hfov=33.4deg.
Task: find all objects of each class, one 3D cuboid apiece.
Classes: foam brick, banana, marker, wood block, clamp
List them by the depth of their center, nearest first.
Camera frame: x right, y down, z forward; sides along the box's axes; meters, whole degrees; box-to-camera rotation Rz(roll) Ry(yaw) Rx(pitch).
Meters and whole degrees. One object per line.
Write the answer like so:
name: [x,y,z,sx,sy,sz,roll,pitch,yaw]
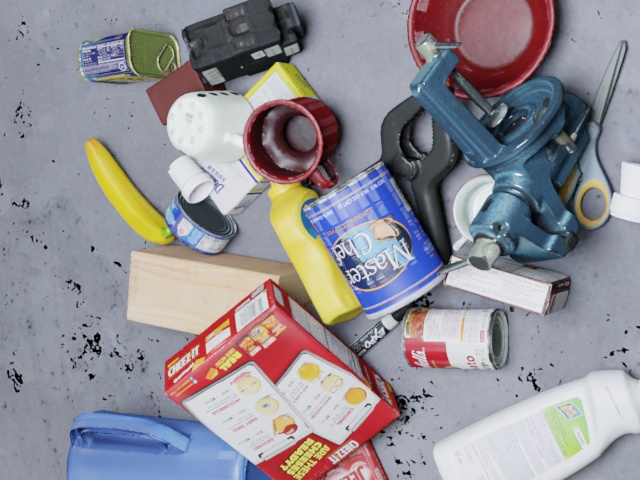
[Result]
clamp: [0.107,-0.074,1.168,0.165,0.036,0.210,37,127,17]
marker: [0.064,0.109,1.237,0.121,0.020,0.020,-43,75,22]
wood block: [-0.121,0.066,1.289,0.206,0.090,0.090,9,99,26]
foam brick: [-0.163,-0.180,1.315,0.078,0.051,0.053,-28,82,26]
banana: [-0.237,-0.052,1.360,0.198,0.037,0.070,43,141,27]

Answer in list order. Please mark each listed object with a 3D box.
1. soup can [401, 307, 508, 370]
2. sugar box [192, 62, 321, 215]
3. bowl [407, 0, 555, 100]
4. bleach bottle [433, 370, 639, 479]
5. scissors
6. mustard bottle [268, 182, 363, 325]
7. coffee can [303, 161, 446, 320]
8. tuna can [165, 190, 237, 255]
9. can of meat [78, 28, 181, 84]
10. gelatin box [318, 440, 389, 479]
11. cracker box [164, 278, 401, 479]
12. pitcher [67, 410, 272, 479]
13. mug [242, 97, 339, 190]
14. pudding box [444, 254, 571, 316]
soup can: [0.148,0.107,1.167,0.102,0.068,0.068,-1,93,27]
sugar box: [-0.074,-0.119,1.278,0.176,0.048,0.093,-42,75,27]
bowl: [0.177,-0.229,1.135,0.162,0.055,0.162,2,95,27]
bleach bottle: [0.250,0.211,1.127,0.251,0.068,0.102,-29,83,23]
scissors: [0.293,-0.096,1.107,0.096,0.016,0.202,39,110,20]
mustard bottle: [-0.008,0.001,1.223,0.058,0.096,0.192,-34,78,26]
coffee can: [0.060,0.000,1.147,0.103,0.102,0.140,-29,94,25]
tuna can: [-0.146,-0.022,1.298,0.086,0.086,0.034,46,114,17]
can of meat: [-0.236,-0.224,1.322,0.084,0.101,0.057,-4,92,29]
gelatin box: [0.030,0.277,1.260,0.089,0.030,0.073,-29,81,26]
cracker box: [-0.042,0.166,1.193,0.164,0.072,0.213,-40,117,14]
pitcher: [-0.183,0.275,1.309,0.243,0.149,0.145,-2,92,24]
mug: [-0.020,-0.106,1.184,0.093,0.081,0.117,-42,88,24]
pudding box: [0.198,0.045,1.125,0.114,0.089,0.039,15,99,25]
